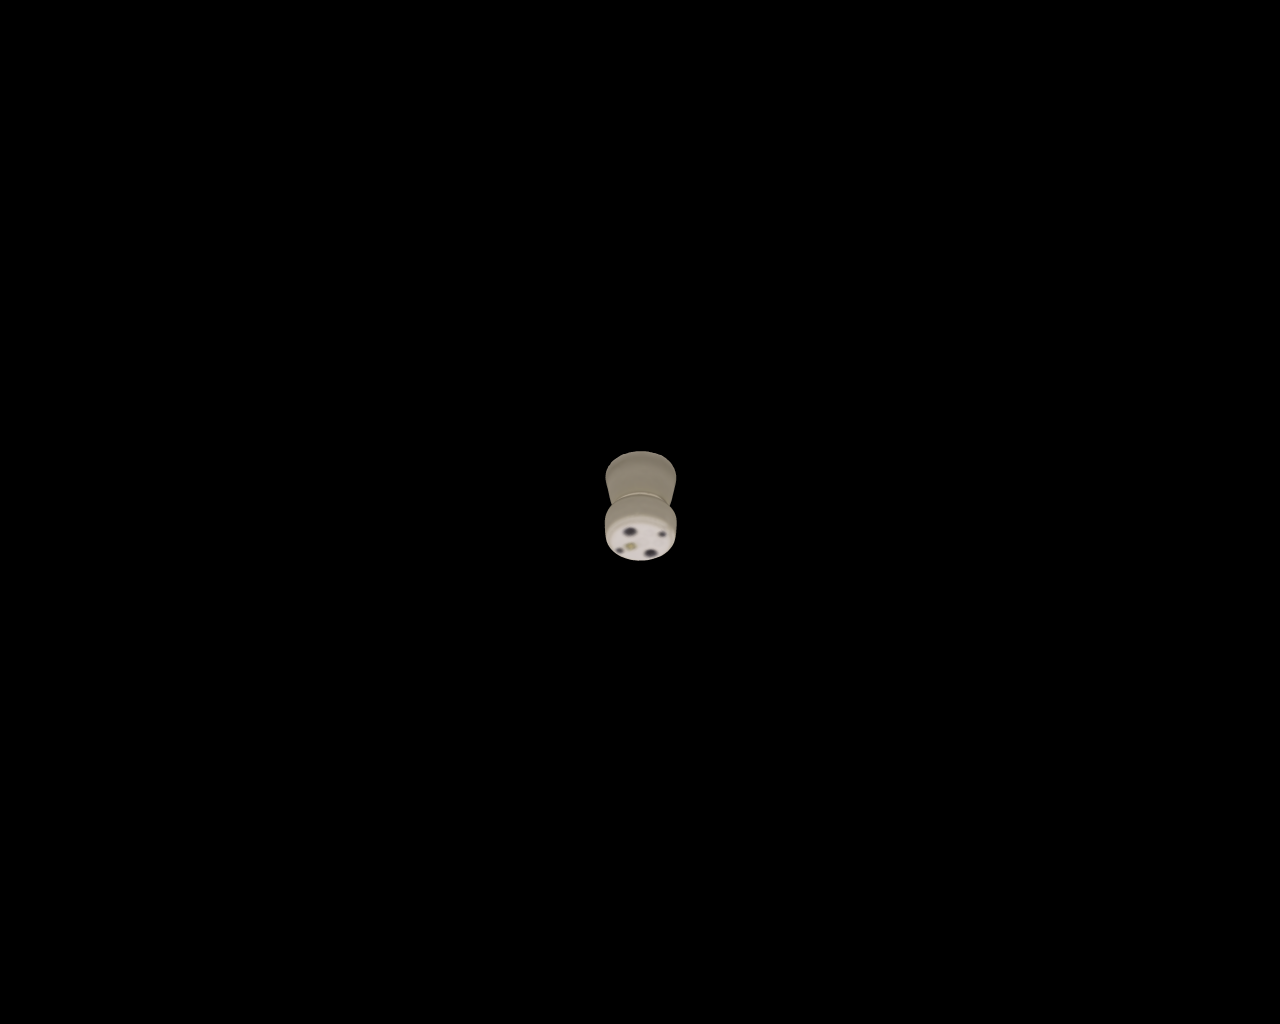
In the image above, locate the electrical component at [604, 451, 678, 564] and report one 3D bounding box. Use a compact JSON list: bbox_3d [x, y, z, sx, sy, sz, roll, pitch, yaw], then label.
[{"bbox_3d":[0.001,-0.003,0.650,0.045,0.055,0.044,0,-41,0],"label":"electrical component"}]
